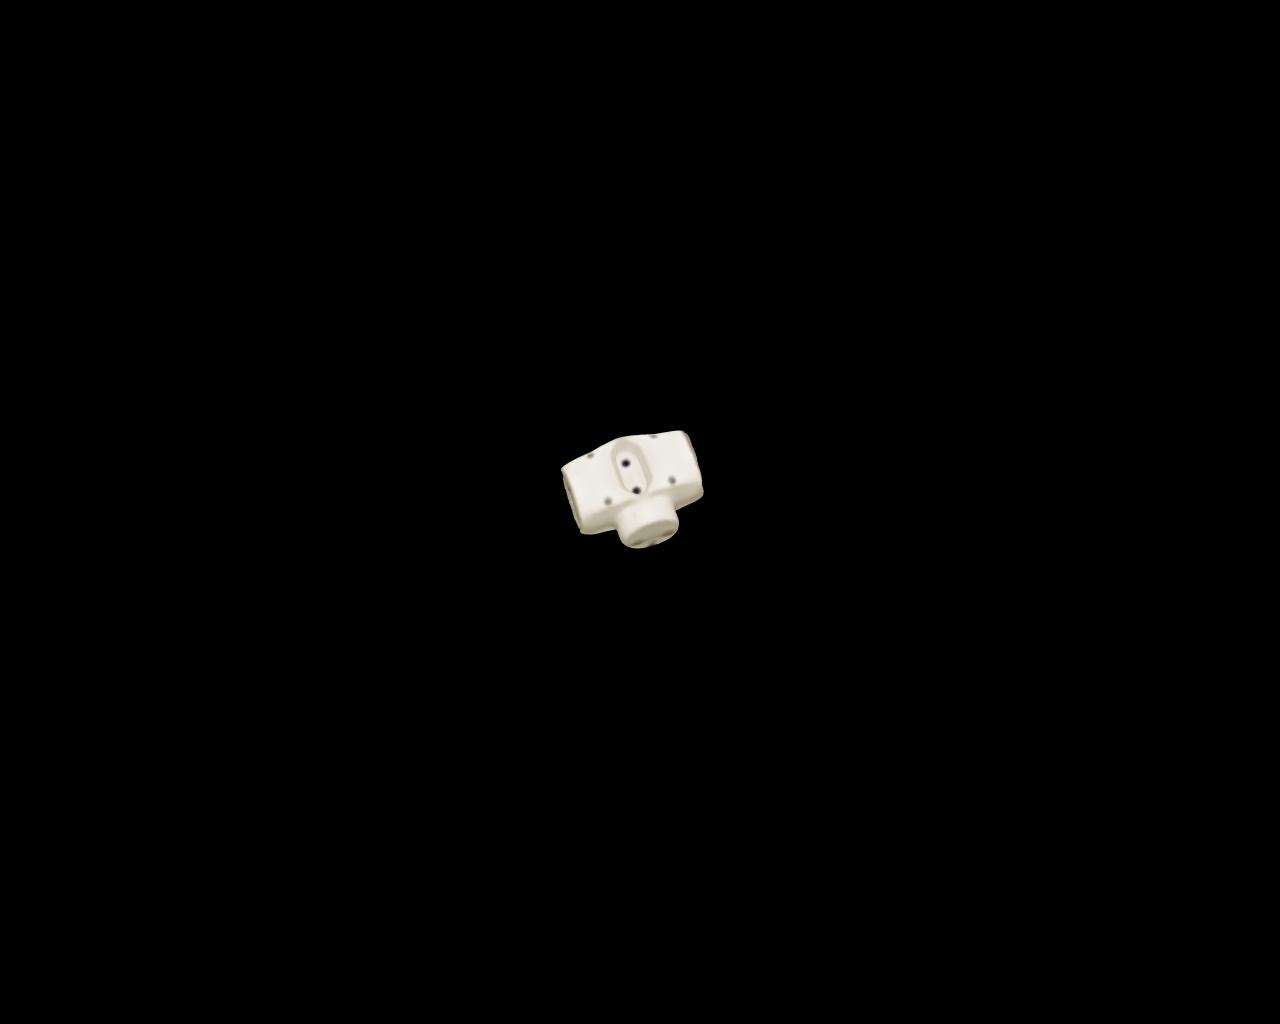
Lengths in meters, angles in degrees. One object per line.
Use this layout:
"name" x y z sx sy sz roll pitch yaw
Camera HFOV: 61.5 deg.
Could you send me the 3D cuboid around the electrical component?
"electrical component" 0.001 -0.003 0.650 0.077 0.079 0.043 -17 -22 -7
